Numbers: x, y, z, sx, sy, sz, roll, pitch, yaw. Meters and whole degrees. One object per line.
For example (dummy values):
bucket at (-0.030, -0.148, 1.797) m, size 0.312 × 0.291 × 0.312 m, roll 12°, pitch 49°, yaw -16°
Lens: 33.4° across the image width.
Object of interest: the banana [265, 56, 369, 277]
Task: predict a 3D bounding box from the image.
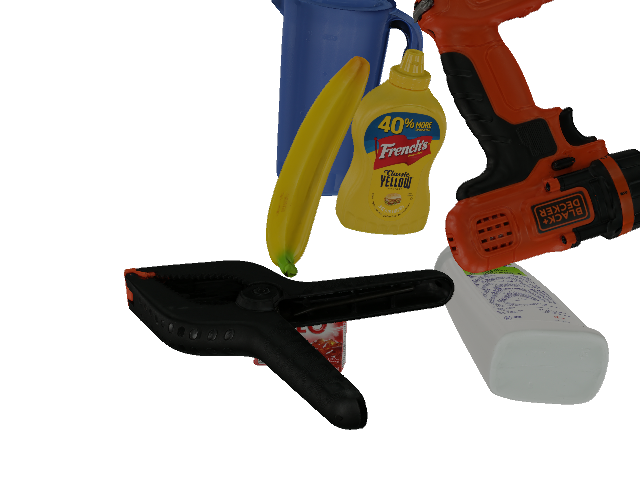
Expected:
banana at (-0.005, -0.055, 0.865) m, size 0.037 × 0.197 × 0.070 m, roll 28°, pitch -20°, yaw -30°

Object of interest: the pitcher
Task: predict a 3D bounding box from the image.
pitcher at (0.020, -0.179, 1.288) m, size 0.144 × 0.243 × 0.149 m, roll -7°, pitch 28°, yaw -26°

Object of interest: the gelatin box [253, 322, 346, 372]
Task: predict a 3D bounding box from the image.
gelatin box at (-0.020, 0.086, 1.032) m, size 0.089 × 0.073 × 0.030 m, roll 4°, pitch 15°, yaw 10°

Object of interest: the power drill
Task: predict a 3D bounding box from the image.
power drill at (0.149, -0.088, 0.670) m, size 0.184 × 0.187 × 0.057 m, roll -17°, pitch -1°, yaw -5°

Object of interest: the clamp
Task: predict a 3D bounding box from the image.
clamp at (-0.027, 0.044, 0.677) m, size 0.210 × 0.036 × 0.164 m, roll 13°, pitch 29°, yaw 28°

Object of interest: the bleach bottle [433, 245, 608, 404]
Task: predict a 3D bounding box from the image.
bleach bottle at (0.166, 0.057, 0.963) m, size 0.102 × 0.068 × 0.251 m, roll 5°, pitch 21°, yaw -9°

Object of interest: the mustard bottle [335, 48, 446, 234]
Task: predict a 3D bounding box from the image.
mustard bottle at (0.078, -0.101, 1.089) m, size 0.096 × 0.192 × 0.058 m, roll 4°, pitch 27°, yaw -13°
